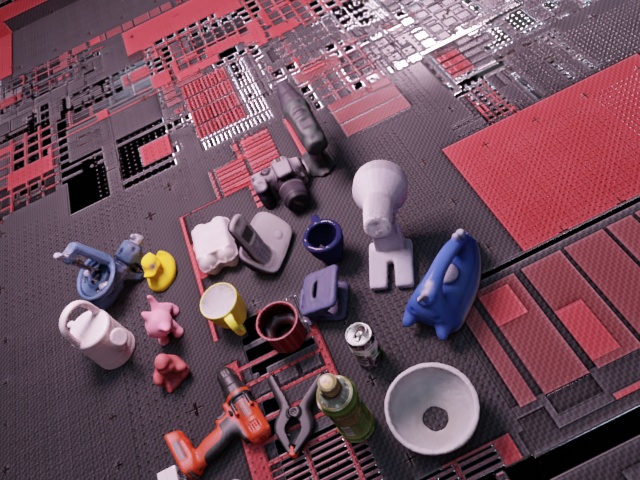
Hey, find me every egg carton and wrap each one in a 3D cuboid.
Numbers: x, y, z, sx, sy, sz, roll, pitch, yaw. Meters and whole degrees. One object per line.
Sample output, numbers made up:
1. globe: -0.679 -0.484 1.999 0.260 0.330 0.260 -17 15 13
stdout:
1. egg carton: -0.259 0.012 1.416 0.107 0.070 0.150 -24 51 1

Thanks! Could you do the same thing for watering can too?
1. watering can: -0.499 0.205 1.279 0.172 0.194 0.101 -10 52 12

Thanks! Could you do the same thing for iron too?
1. iron: 0.255 0.062 1.150 0.118 0.142 0.258 17 62 29

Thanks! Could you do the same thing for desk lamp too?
1. desk lamp: 0.138 -0.033 1.216 0.117 0.214 0.203 -8 53 14

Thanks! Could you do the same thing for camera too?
1. camera: -0.092 -0.135 1.446 0.143 0.101 0.136 -26 51 0

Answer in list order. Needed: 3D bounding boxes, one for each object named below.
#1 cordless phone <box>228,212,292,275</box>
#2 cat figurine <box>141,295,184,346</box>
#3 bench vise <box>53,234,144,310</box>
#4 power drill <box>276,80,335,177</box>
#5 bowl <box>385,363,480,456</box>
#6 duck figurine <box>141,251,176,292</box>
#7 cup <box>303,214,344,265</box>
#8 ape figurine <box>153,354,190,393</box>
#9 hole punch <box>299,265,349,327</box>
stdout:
1. cordless phone: -0.143 -0.020 1.324 0.094 0.185 0.147 3 56 21
2. cat figurine: -0.365 0.179 1.299 0.067 0.118 0.127 -28 51 -2
3. bench vise: -0.532 0.049 1.388 0.121 0.220 0.207 11 59 26
4. power drill: -0.035 -0.271 1.456 0.075 0.209 0.229 -28 51 -2
5. bowl: 0.204 0.311 1.028 0.167 0.075 0.167 -10 52 13
6. duck figurine: -0.407 0.065 1.419 0.077 0.086 0.104 -6 53 16
7. cup: 0.012 0.005 1.309 0.091 0.095 0.117 -25 51 1
8. ape figurine: -0.326 0.276 1.231 0.077 0.092 0.076 -11 52 12
9. hole punch: 0.003 0.118 1.231 0.101 0.091 0.108 -6 53 15
